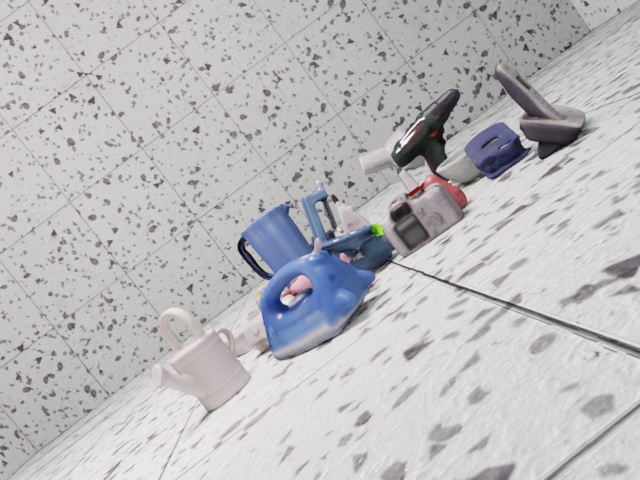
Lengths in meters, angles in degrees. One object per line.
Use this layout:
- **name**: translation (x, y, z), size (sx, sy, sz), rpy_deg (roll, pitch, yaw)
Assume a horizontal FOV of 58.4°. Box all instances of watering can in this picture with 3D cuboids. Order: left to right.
- **watering can**: translation (-0.227, 0.210, 1.042), size (0.101, 0.194, 0.173), rpy_deg (-36, 4, 20)

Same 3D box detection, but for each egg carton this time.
- **egg carton**: translation (-0.093, 0.175, 1.187), size (0.150, 0.069, 0.107), rpy_deg (-33, 5, 46)

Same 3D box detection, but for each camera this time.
- **camera**: translation (0.193, -0.055, 1.113), size (0.143, 0.101, 0.137), rpy_deg (-36, 4, 19)

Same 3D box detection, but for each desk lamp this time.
- **desk lamp**: translation (0.218, -0.181, 1.566), size (0.203, 0.213, 0.118), rpy_deg (-37, 4, 6)

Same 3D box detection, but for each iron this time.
- **iron**: translation (-0.036, 0.104, 0.971), size (0.257, 0.141, 0.119), rpy_deg (-35, 5, 35)

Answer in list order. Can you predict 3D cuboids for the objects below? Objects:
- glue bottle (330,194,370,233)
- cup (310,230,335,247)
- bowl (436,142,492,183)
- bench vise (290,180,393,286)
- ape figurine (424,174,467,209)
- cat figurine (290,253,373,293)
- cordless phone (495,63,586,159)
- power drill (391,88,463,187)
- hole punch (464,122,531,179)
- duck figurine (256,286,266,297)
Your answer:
- **glue bottle**: translation (0.087, -0.065, 1.686), size (0.078, 0.173, 0.037), rpy_deg (-37, 4, 8)
- **cup**: translation (0.028, 0.030, 1.671), size (0.092, 0.095, 0.117), rpy_deg (-38, 4, -18)
- **bowl**: translation (0.362, -0.186, 1.352), size (0.167, 0.075, 0.167), rpy_deg (-37, 4, 3)
- **bench vise**: translation (0.015, 0.002, 1.151), size (0.208, 0.220, 0.121), rpy_deg (-39, 4, -23)
- **ape figurine**: translation (0.244, -0.091, 1.149), size (0.078, 0.092, 0.076), rpy_deg (-40, 5, -41)
- **cat figurine**: translation (0.014, 0.074, 1.064), size (0.127, 0.118, 0.067), rpy_deg (-35, 4, 27)
- **cordless phone**: translation (0.393, -0.255, 1.041), size (0.094, 0.185, 0.148), rpy_deg (-35, 5, 33)
- **power drill**: translation (0.305, -0.234, 1.446), size (0.229, 0.208, 0.076), rpy_deg (-36, 4, 14)
- **hole punch**: translation (0.372, -0.193, 1.212), size (0.108, 0.091, 0.101), rpy_deg (-36, 4, 12)
- **duck figurine**: translation (-0.151, 0.172, 1.668), size (0.077, 0.086, 0.104), rpy_deg (-38, 4, -16)
